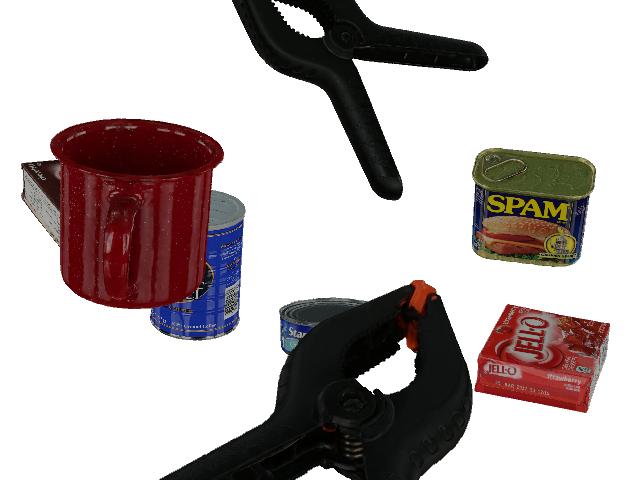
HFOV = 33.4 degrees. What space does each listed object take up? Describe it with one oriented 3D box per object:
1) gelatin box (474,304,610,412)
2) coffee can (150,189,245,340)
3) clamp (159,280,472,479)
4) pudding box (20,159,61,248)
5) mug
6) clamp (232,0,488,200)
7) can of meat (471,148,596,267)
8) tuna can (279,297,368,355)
[{"bbox_3d":[0.149,0.077,0.712,0.073,0.030,0.089,10,23,20],"label":"gelatin box"},{"bbox_3d":[-0.138,0.026,1.191,0.103,0.140,0.103,4,24,-2],"label":"coffee can"},{"bbox_3d":[0.019,0.082,0.413,0.120,0.039,0.171,28,50,21],"label":"clamp"},{"bbox_3d":[-0.180,-0.030,0.860,0.089,0.039,0.114,-8,30,-34],"label":"pudding box"},{"bbox_3d":[-0.102,-0.010,0.583,0.093,0.081,0.117,4,24,-6],"label":"mug"},{"bbox_3d":[0.013,-0.135,0.800,0.210,0.164,0.036,30,-30,-7],"label":"clamp"},{"bbox_3d":[0.182,-0.027,0.929,0.102,0.084,0.057,8,42,13],"label":"can of meat"},{"bbox_3d":[0.008,0.074,0.891,0.086,0.034,0.086,-1,11,0],"label":"tuna can"}]
